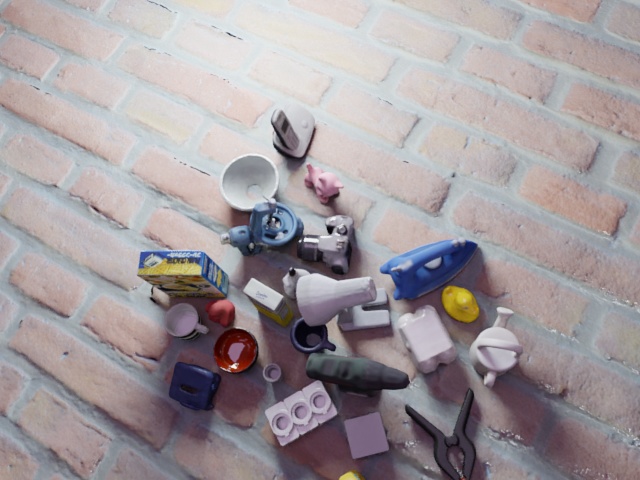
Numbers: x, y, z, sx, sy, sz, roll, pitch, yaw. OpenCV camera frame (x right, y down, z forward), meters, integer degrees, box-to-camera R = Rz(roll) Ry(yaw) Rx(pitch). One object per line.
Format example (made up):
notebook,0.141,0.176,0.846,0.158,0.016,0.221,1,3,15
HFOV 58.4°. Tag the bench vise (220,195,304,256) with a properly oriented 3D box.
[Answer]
bench vise,-0.149,-0.027,1.436,0.207,0.220,0.121,-33,70,-5

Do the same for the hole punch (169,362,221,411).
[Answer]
hole punch,-0.306,0.357,1.389,0.108,0.091,0.101,16,73,12

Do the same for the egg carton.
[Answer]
egg carton,0.255,0.237,1.373,0.107,0.069,0.150,-26,70,-2

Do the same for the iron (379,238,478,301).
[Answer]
iron,0.278,0.045,1.400,0.258,0.141,0.118,-26,70,-2

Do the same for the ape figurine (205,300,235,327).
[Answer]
ape figurine,-0.255,0.181,1.444,0.076,0.092,0.077,-30,70,-4

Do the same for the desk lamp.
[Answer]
desk lamp,0.059,0.143,1.354,0.203,0.214,0.118,-8,70,5

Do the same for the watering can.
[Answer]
watering can,0.397,0.240,1.288,0.101,0.194,0.173,-7,70,5

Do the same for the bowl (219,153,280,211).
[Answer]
bowl,-0.185,-0.146,1.559,0.167,0.075,0.167,-2,71,6

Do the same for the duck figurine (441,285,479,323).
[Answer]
duck figurine,0.341,0.148,1.385,0.077,0.086,0.104,-43,71,-8

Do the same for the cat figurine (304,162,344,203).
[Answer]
cat figurine,0.007,-0.157,1.516,0.067,0.118,0.127,-40,71,-7

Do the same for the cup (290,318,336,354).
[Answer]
cup,-0.009,0.243,1.391,0.117,0.095,0.092,26,76,15

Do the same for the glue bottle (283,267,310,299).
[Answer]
glue bottle,-0.059,0.098,1.406,0.078,0.173,0.037,-34,70,-5

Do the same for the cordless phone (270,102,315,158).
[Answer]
cordless phone,-0.081,-0.320,1.548,0.094,0.185,0.148,12,73,11

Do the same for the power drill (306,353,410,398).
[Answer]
power drill,0.088,0.307,1.295,0.229,0.208,0.075,7,72,10

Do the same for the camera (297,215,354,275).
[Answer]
camera,0.013,0.005,1.468,0.136,0.101,0.143,6,72,9
